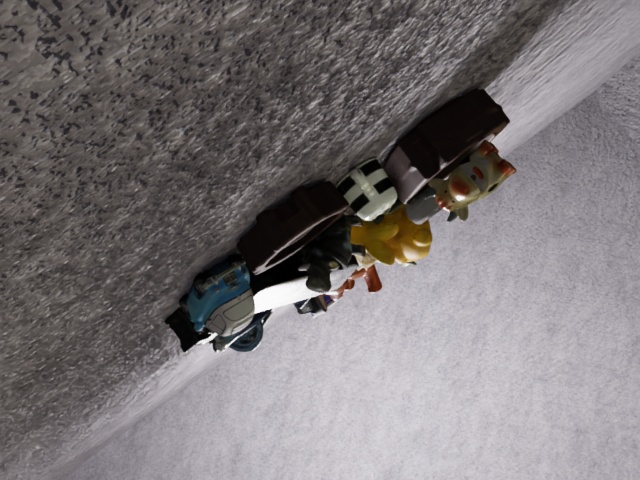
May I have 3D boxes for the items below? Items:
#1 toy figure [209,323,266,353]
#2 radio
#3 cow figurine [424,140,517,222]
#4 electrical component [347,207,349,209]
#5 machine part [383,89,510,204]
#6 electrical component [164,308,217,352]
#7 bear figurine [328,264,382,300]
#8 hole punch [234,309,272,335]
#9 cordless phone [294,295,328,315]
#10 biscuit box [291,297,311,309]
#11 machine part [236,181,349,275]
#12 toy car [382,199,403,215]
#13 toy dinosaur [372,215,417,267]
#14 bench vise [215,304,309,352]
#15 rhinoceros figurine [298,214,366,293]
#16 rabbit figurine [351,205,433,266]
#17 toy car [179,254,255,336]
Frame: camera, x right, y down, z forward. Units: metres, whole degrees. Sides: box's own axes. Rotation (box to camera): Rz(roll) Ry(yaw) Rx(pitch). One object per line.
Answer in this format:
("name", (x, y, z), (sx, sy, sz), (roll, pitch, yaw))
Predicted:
("toy figure", (-0.216, 0.229, 1.448), (0.180, 0.082, 0.089), (-28, 172, -32))
("radio", (-0.048, 0.064, 0.996), (0.229, 0.073, 0.131), (-14, 158, -32))
("cow figurine", (0.249, -0.098, 0.885), (0.127, 0.085, 0.195), (-46, 170, 23))
("electrical component", (0.056, -0.077, 1.005), (0.063, 0.021, 0.094), (-35, 173, -5))
("machine part", (0.214, -0.163, 0.947), (0.201, 0.087, 0.201), (-35, 171, -14))
("electrical component", (-0.218, 0.152, 0.983), (0.048, 0.075, 0.119), (-39, 168, 23))
("bear figurine", (0.058, 0.098, 1.300), (0.120, 0.131, 0.196), (1, -156, 31))
("hole punch", (-0.167, 0.138, 1.094), (0.142, 0.092, 0.116), (-36, 177, -29))
("cordless phone", (0.003, 0.098, 1.384), (0.089, 0.146, 0.184), (-23, -172, 47))
("biscuit box", (-0.011, 0.057, 1.168), (0.062, 0.059, 0.203), (-54, 180, 41))
("machine part", (-0.042, -0.019, 0.802), (0.179, 0.056, 0.179), (-35, 174, -5))
("toy car", (0.157, -0.105, 1.078), (0.202, 0.073, 0.056), (-28, 172, -48))
("toy dinosaur", (0.191, -0.055, 1.358), (0.131, 0.192, 0.404), (-1, 154, 0))
("bench vise", (-0.168, 0.188, 1.263), (0.223, 0.129, 0.240), (-38, 179, 22))
("rhinoceros figurine", (0.014, 0.006, 0.911), (0.112, 0.073, 0.190), (-16, -141, 22))
("rabbit figurine", (0.131, -0.001, 1.078), (0.173, 0.121, 0.162), (4, -164, 1))
("toy car", (-0.149, 0.097, 0.856), (0.109, 0.103, 0.161), (-32, 174, -34))
